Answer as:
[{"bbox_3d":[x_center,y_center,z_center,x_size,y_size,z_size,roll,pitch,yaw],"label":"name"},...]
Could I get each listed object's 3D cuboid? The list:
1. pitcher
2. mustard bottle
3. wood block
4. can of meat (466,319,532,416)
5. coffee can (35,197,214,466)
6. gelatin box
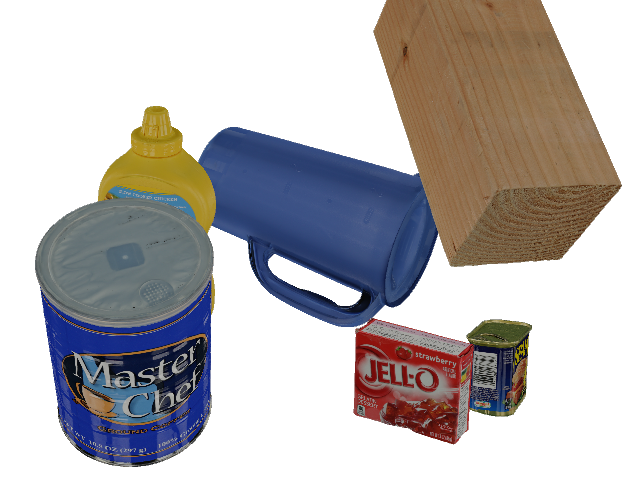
[{"bbox_3d":[-0.011,-0.024,1.085,0.243,0.145,0.149,20,26,22],"label":"pitcher"},{"bbox_3d":[-0.136,-0.019,0.885,0.096,0.192,0.058,9,29,10],"label":"mustard bottle"},{"bbox_3d":[0.113,-0.094,0.731,0.090,0.206,0.091,-3,-31,-19],"label":"wood block"},{"bbox_3d":[0.197,0.140,1.181,0.057,0.084,0.102,5,10,22],"label":"can of meat"},{"bbox_3d":[-0.119,0.059,0.667,0.102,0.140,0.103,3,43,-3],"label":"coffee can"},{"bbox_3d":[0.069,0.106,0.805,0.089,0.073,0.030,13,23,28],"label":"gelatin box"}]
